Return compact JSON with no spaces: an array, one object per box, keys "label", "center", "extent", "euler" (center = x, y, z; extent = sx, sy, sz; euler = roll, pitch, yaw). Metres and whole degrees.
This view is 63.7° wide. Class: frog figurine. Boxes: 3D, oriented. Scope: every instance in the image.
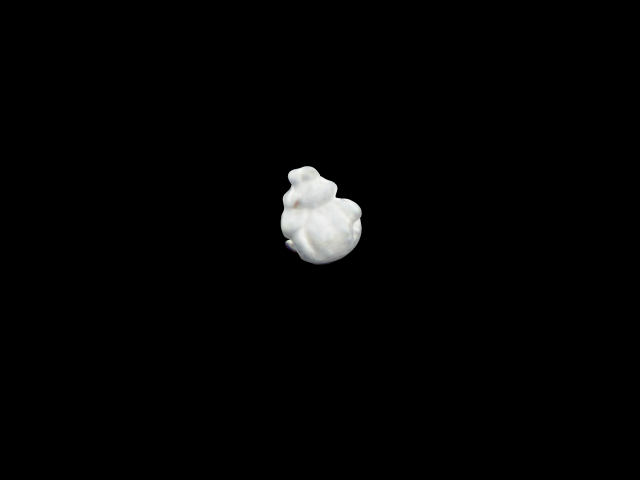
[{"label":"frog figurine","center":[0.003,-0.043,0.850],"extent":[0.137,0.155,0.126],"euler":[-5,42,-6]}]
